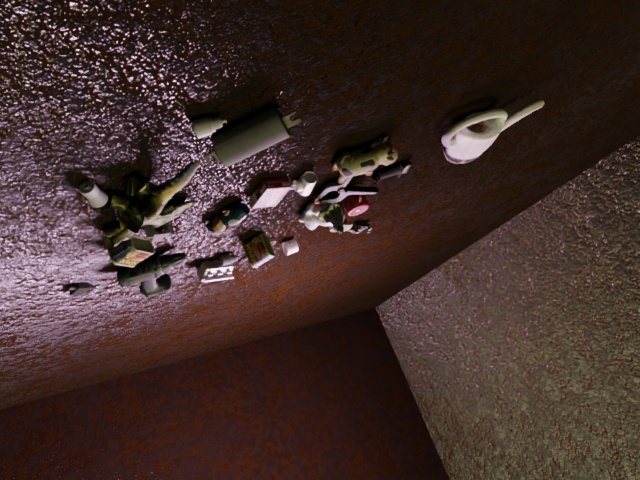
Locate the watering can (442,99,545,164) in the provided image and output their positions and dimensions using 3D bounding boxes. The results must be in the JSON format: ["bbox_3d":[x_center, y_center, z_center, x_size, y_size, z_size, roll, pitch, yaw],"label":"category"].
[{"bbox_3d":[0.530,-0.346,1.637,0.349,0.105,0.220,-17,161,-16],"label":"watering can"}]

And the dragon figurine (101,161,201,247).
[{"bbox_3d":[-0.413,-0.090,1.316,0.408,0.122,0.244,-26,179,16],"label":"dragon figurine"}]

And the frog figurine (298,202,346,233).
[{"bbox_3d":[0.005,-0.090,1.786,0.137,0.123,0.160,12,179,-36],"label":"frog figurine"}]
